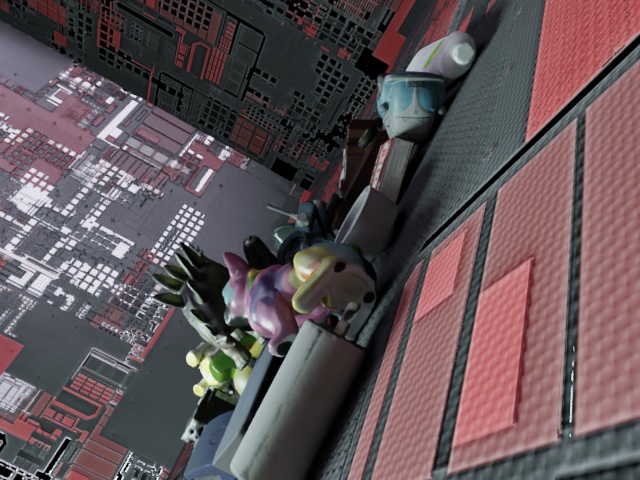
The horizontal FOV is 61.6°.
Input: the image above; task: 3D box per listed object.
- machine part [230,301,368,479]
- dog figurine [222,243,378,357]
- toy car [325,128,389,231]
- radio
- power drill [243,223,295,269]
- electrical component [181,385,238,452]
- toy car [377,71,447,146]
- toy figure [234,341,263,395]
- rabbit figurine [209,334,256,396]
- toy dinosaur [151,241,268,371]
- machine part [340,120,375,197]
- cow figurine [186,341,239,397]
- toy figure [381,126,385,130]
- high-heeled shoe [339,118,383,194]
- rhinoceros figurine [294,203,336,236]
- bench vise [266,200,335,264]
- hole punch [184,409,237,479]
[{"bbox_3d":[-0.020,0.172,0.554,0.243,0.079,0.079,-63,6,-9],"label":"machine part"},{"bbox_3d":[-0.045,0.057,0.693,0.191,0.108,0.219,-58,39,6],"label":"dog figurine"},{"bbox_3d":[0.081,-0.100,0.932,0.202,0.089,0.053,-63,8,-11],"label":"toy car"},{"bbox_3d":[-0.065,0.216,0.775,0.131,0.073,0.230,-55,10,44],"label":"radio"},{"bbox_3d":[-0.077,0.046,1.079,0.086,0.231,0.207,-14,27,12],"label":"power drill"},{"bbox_3d":[-0.180,0.338,0.966,0.058,0.115,0.134,-61,4,19],"label":"electrical component"},{"bbox_3d":[0.141,-0.205,0.872,0.161,0.109,0.103,97,177,-84],"label":"toy car"},{"bbox_3d":[-0.083,0.195,0.932,0.082,0.089,0.180,115,179,-60],"label":"toy figure"},{"bbox_3d":[-0.132,0.243,1.046,0.170,0.121,0.159,100,-163,-57],"label":"rabbit figurine"},{"bbox_3d":[-0.185,0.089,0.931,0.105,0.198,0.472,-50,15,-2],"label":"toy dinosaur"},{"bbox_3d":[0.076,-0.152,1.057,0.179,0.056,0.179,5,-89,-84],"label":"machine part"},{"bbox_3d":[-0.204,0.275,1.086,0.098,0.068,0.167,-43,-46,-51],"label":"cow figurine"},{"bbox_3d":[0.142,-0.201,1.056,0.064,0.057,0.154,-23,20,23],"label":"toy figure"},{"bbox_3d":[0.107,-0.199,1.245,0.248,0.086,0.145,-67,9,-12],"label":"high-heeled shoe"},{"bbox_3d":[-0.007,-0.021,1.270,0.190,0.112,0.073,-49,-24,-55],"label":"rhinoceros figurine"},{"bbox_3d":[-0.013,-0.004,0.983,0.240,0.129,0.223,77,-152,-62],"label":"bench vise"},{"bbox_3d":[-0.138,0.322,0.832,0.115,0.092,0.142,-53,5,32],"label":"hole punch"}]
